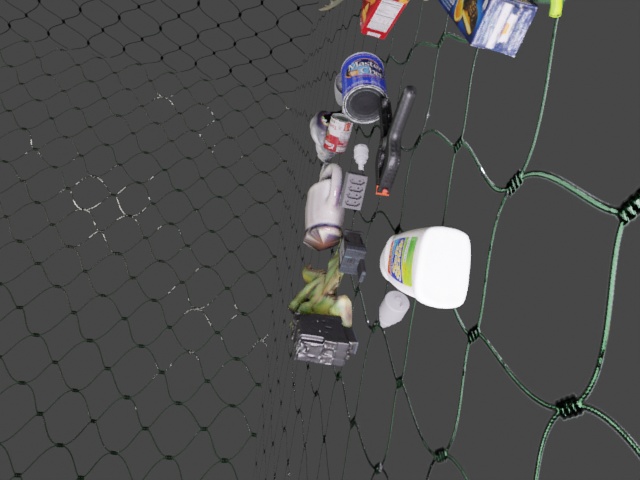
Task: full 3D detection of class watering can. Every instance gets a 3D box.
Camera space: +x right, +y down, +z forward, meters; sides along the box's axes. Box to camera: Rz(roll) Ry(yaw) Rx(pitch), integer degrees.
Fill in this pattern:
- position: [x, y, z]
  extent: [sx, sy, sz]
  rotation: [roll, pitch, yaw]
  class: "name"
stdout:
- position: [0.004, -0.073, 1.443]
  extent: [0.342, 0.104, 0.228]
  rotation: [125, 152, -65]
  class: "watering can"

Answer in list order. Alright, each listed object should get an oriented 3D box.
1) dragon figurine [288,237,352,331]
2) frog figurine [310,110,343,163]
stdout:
- position: [0.022, 0.102, 1.301]
  extent: [0.239, 0.121, 0.419]
  rotation: [-56, 22, 25]
  class: "dragon figurine"
- position: [0.012, -0.324, 1.626]
  extent: [0.156, 0.123, 0.140]
  rotation: [-53, 47, 46]
  class: "frog figurine"
